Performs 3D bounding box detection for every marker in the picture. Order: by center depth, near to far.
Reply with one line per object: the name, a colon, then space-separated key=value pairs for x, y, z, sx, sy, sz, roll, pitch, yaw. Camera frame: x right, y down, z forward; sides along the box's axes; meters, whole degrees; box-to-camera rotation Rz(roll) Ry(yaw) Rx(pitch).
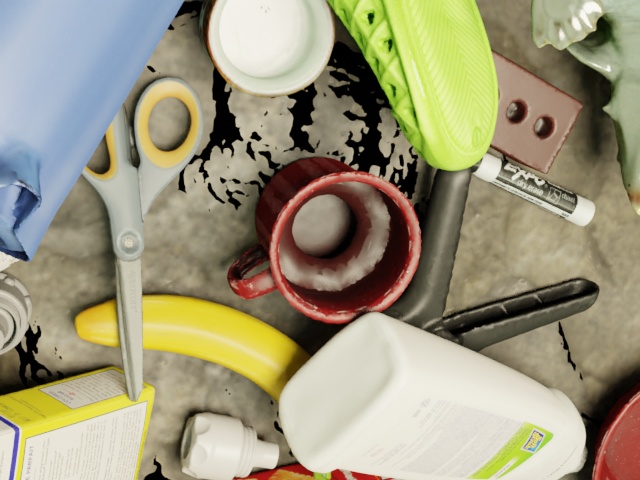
marker: x=0.132 y=-0.040 z=0.719 sx=0.121 sy=0.020 sz=0.020 roll=23 pitch=99 yaw=-19

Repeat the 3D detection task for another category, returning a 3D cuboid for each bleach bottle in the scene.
bleach bottle: x=0.095 y=0.124 z=0.704 sx=0.250 sy=0.068 sz=0.103 roll=25 pitch=118 yaw=-42

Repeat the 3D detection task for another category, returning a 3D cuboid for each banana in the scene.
banana: x=-0.058 y=0.078 z=0.685 sx=0.197 sy=0.037 sz=0.069 roll=33 pitch=63 yaw=-12

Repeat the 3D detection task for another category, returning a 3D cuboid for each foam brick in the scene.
foam brick: x=0.116 y=-0.085 z=0.684 sx=0.078 sy=0.051 sz=0.053 roll=25 pitch=98 yaw=-19

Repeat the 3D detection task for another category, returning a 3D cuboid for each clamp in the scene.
clamp: x=0.072 y=0.053 z=0.717 sx=0.210 sy=0.036 sz=0.164 roll=-42 pitch=119 yaw=2

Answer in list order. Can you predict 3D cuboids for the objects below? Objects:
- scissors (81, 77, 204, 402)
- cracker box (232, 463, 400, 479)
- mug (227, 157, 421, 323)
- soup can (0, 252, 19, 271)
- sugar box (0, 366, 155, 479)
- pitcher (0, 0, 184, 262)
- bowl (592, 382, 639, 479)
scissors: x=-0.100 y=-0.011 z=0.648 sx=0.096 sy=0.016 sz=0.202 roll=-19 pitch=97 yaw=-16
cracker box: x=-0.028 y=0.244 z=0.731 sx=0.213 sy=0.072 sz=0.164 roll=-10 pitch=108 yaw=-12
mug: x=-0.004 y=0.001 z=0.662 sx=0.117 sy=0.081 sz=0.093 roll=-31 pitch=111 yaw=-4
soup can: x=-0.227 y=0.004 z=0.614 sx=0.102 sy=0.068 sz=0.068 roll=-30 pitch=111 yaw=-5
sugar box: x=-0.177 y=0.137 z=0.621 sx=0.175 sy=0.048 sz=0.093 roll=-6 pitch=114 yaw=-55
pitcher: x=-0.149 y=-0.123 z=0.549 sx=0.149 sy=0.145 sz=0.242 roll=31 pitch=75 yaw=-3
bowl: x=0.263 y=0.156 z=0.789 sx=0.162 sy=0.055 sz=0.162 roll=-4 pitch=106 yaw=-13
